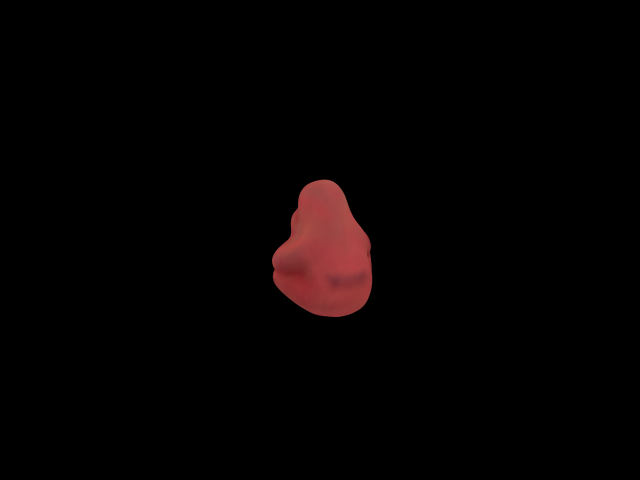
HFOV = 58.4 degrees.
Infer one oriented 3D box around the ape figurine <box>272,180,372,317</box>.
[{"bbox_3d":[0.004,0.001,0.400,0.078,0.092,0.076,-8,26,-17],"label":"ape figurine"}]
